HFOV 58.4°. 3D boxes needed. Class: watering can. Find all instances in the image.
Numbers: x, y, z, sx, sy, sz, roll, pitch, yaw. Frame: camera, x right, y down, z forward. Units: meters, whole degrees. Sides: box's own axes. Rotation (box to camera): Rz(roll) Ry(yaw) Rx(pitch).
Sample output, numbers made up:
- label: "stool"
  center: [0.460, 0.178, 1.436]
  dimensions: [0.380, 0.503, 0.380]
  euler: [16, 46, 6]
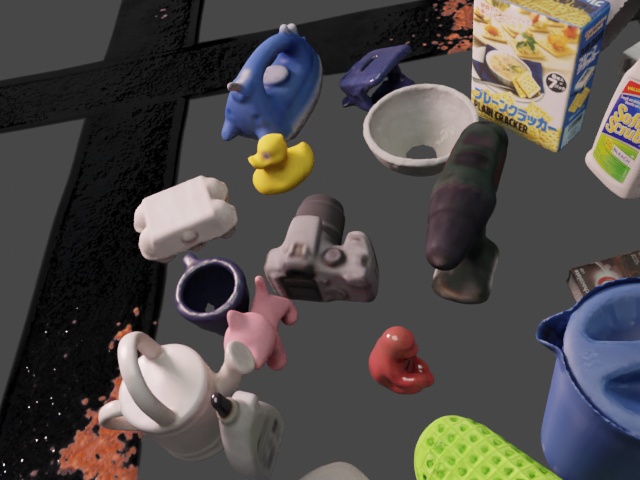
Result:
- label: "watering can"
  center: [-0.158, 0.161, 0.626]
  dimensions: [0.173, 0.194, 0.100]
  euler: [-38, 56, -15]

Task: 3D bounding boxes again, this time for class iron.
- label: "iron"
  center: [-0.073, -0.276, 0.952]
  dimensions: [0.118, 0.142, 0.258]
  euler: [16, 60, 23]

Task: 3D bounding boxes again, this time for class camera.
- label: "camera"
  center: [0.007, 0.003, 0.760]
  dimensions: [0.143, 0.101, 0.137]
  euler: [2, 56, 14]

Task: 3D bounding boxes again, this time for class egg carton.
- label: "egg carton"
  center: [-0.199, -0.029, 0.849]
  dimensions: [0.150, 0.069, 0.107]
  euler: [-23, 53, -4]

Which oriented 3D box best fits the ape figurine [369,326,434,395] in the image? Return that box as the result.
- label: "ape figurine"
  center: [0.091, 0.131, 0.654]
  dimensions: [0.076, 0.092, 0.078]
  euler: [-1, 55, 13]

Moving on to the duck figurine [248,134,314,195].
- label: "duck figurine"
  center: [-0.062, -0.127, 0.878]
  dimensions: [0.104, 0.086, 0.077]
  euler: [-30, 54, -9]

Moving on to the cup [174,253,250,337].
- label: "cup"
  center: [-0.136, 0.076, 0.744]
  dimensions: [0.092, 0.095, 0.117]
  euler: [-35, 55, -13]

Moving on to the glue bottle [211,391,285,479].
- label: "glue bottle"
  center: [-0.080, 0.194, 0.597]
  dimensions: [0.037, 0.173, 0.078]
  euler: [7, 57, 17]

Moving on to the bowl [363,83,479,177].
- label: "bowl"
  center: [0.151, -0.151, 0.853]
  dimensions: [0.167, 0.075, 0.167]
  euler: [-6, 54, 9]

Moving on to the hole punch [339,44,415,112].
- label: "hole punch"
  center: [0.090, -0.272, 0.943]
  dimensions: [0.100, 0.091, 0.109]
  euler: [29, 66, 29]

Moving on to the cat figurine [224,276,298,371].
- label: "cat figurine"
  center: [-0.078, 0.106, 0.695]
  dimensions: [0.067, 0.118, 0.128]
  euler: [0, 55, 13]

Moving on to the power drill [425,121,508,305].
- label: "power drill"
  center: [0.170, -0.015, 0.668]
  dimensions: [0.075, 0.209, 0.230]
  euler: [10, 58, 20]

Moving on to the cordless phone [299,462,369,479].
- label: "cordless phone"
  center: [0.028, 0.260, 0.518]
  dimensions: [0.094, 0.185, 0.147]
  euler: [-41, 56, -16]

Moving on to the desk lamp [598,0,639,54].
- label: "desk lamp"
  center: [0.358, -0.322, 0.841]
  dimensions: [0.118, 0.214, 0.202]
  euler: [-40, 56, -16]
